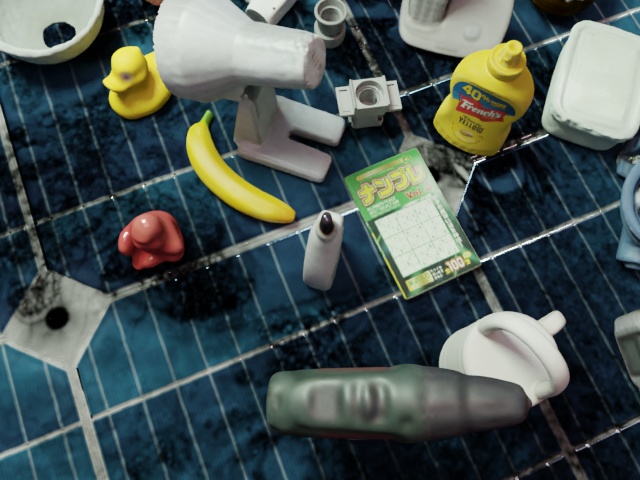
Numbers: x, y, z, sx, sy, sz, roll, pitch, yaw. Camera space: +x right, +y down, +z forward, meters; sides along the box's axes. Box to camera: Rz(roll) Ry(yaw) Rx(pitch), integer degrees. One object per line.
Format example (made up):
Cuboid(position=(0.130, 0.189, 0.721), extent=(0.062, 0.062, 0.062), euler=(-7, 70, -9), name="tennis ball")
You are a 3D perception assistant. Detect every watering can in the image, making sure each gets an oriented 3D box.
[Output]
Cuboid(position=(0.189, 0.131, 0.592), extent=(0.101, 0.194, 0.173), euler=(31, 74, 8), name="watering can")

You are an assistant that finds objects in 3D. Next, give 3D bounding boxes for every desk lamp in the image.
Cuboid(position=(-0.071, -0.182, 0.672), extent=(0.203, 0.213, 0.118), euler=(19, 73, 4), name="desk lamp")

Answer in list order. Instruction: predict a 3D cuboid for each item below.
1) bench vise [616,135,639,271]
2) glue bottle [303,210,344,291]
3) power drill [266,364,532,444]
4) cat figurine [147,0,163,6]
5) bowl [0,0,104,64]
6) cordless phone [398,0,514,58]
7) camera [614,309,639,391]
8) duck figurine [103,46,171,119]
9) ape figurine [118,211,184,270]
Cuboid(position=(0.407, -0.085, 0.653), extent=(0.121, 0.220, 0.207), euler=(-2, 73, -2), name="bench vise")
Cuboid(position=(0.006, 0.002, 0.638), extent=(0.037, 0.173, 0.078), euler=(14, 73, 3), name="glue bottle")
Cuboid(position=(0.065, 0.163, 0.571), extent=(0.229, 0.208, 0.075), euler=(0, 73, -2), name="power drill")
Cuboid(position=(-0.190, -0.338, 0.767), extent=(0.128, 0.118, 0.067), euler=(5, 73, 0), name="cat figurine")
Cuboid(position=(-0.365, -0.300, 0.772), extent=(0.167, 0.075, 0.167), euler=(1, 73, -1), name="bowl")
Cuboid(position=(0.185, -0.326, 0.739), extent=(0.147, 0.185, 0.094), euler=(11, 73, 2), name="cordless phone")
Cuboid(position=(0.435, 0.134, 0.648), extent=(0.137, 0.101, 0.143), euler=(-14, 74, -6), name="camera")
Cuboid(position=(-0.237, -0.218, 0.745), extent=(0.077, 0.086, 0.105), euler=(40, 76, 10), name="duck figurine")
Cuboid(position=(-0.199, -0.005, 0.676), extent=(0.077, 0.092, 0.076), euler=(23, 74, 6), name="ape figurine")
